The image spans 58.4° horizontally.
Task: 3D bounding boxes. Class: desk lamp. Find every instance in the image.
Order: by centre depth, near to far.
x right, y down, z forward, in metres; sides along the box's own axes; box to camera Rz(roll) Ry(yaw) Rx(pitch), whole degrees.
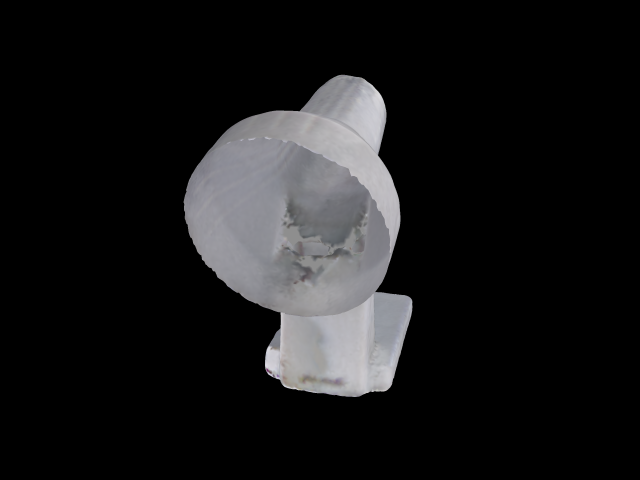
[{"bbox_3d":[0.004,0.001,0.400,0.117,0.214,0.203,6,23,15],"label":"desk lamp"}]
